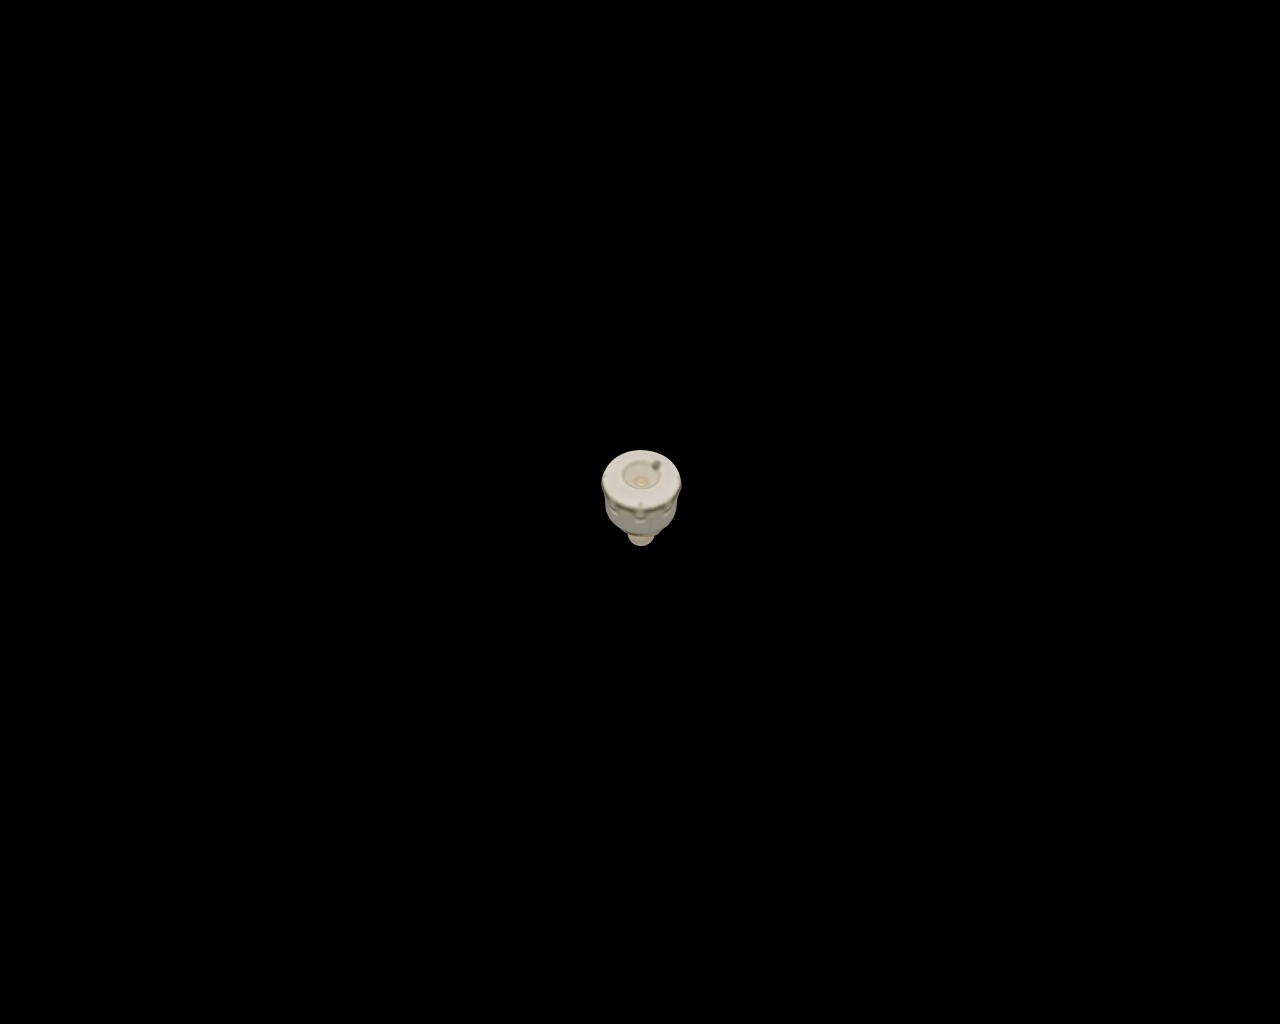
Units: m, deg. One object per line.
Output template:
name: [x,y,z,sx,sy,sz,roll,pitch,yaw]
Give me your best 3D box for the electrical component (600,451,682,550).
electrical component: [0.001,-0.003,0.650,0.048,0.048,0.062,0,-40,0]
